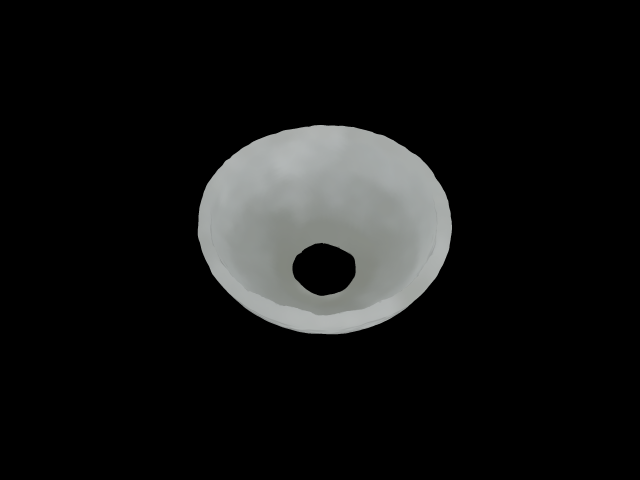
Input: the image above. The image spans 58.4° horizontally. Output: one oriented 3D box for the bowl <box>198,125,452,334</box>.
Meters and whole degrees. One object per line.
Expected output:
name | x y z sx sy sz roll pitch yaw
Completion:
bowl | 0.004 0.001 0.400 0.167 0.075 0.167 0 54 0
